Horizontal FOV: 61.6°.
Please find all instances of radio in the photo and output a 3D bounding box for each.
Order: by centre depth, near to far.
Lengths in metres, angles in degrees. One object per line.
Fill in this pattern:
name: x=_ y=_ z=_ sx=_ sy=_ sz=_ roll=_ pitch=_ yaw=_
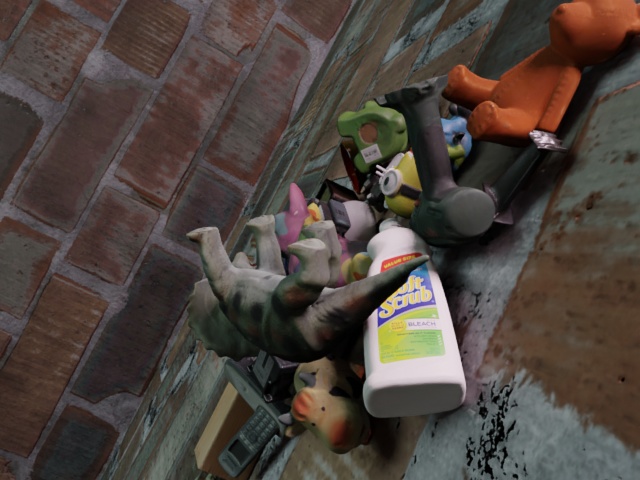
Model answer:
radio: x=0.000 y=-0.001 z=1.098 sx=0.229 sy=0.073 sz=0.131 roll=-65 pitch=14 yaw=12

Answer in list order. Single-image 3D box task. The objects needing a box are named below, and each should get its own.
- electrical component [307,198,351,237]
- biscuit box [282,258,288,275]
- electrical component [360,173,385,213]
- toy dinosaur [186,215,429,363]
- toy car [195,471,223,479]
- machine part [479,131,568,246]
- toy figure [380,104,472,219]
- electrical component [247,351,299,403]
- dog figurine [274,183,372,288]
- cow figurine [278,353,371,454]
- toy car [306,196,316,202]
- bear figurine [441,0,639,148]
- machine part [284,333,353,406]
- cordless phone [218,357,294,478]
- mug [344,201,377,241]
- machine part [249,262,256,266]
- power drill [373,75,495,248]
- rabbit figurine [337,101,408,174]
electrical component: x=-0.002 y=-0.003 z=0.913 sx=0.134 sy=0.058 sz=0.115 roll=-50 pitch=38 yaw=33
biscuit box: x=-0.053 y=0.090 z=0.944 sx=0.062 sy=0.059 sz=0.203 roll=-52 pitch=25 yaw=37
electrical component: x=0.109 y=-0.092 z=0.993 sx=0.078 sy=0.045 sz=0.102 roll=-50 pitch=18 yaw=39
toy dinosaur: x=-0.043 y=0.076 z=0.633 sx=0.405 sy=0.131 sz=0.192 roll=13 pitch=117 yaw=50
toy car: x=-0.201 y=0.435 z=1.026 sx=0.201 sy=0.056 sz=0.073 roll=-66 pitch=16 yaw=-17
machine part: x=0.215 y=-0.062 z=0.600 sx=0.084 sy=0.039 sz=0.138 roll=-70 pitch=6 yaw=-46
toy figure: x=0.164 y=-0.112 z=0.792 sx=0.180 sy=0.089 sz=0.082 roll=-48 pitch=-12 yaw=9
electrical component: x=-0.055 y=0.164 z=0.764 sx=0.075 sy=0.048 sz=0.119 roll=52 pitch=130 yaw=38
dog figurine: x=0.017 y=0.013 z=0.774 sx=0.192 sy=0.108 sz=0.219 roll=-24 pitch=60 yaw=19
cow figurine: x=0.011 y=0.191 z=0.654 sx=0.085 sy=0.127 sz=0.195 roll=-64 pitch=13 yaw=3
toy car: x=-0.030 y=-0.039 z=1.240 sx=0.109 sy=0.103 sz=0.162 roll=-49 pitch=17 yaw=40
bear figurine: x=0.250 y=-0.198 z=0.590 sx=0.195 sy=0.132 sz=0.120 roll=-55 pitch=37 yaw=38
machine part: x=0.008 y=0.145 z=0.832 sx=0.243 sy=0.079 sz=0.079 roll=-62 pitch=15 yaw=-7
cordless phone: x=-0.126 y=0.285 z=0.881 sx=0.184 sy=0.147 sz=0.088 roll=-52 pitch=-16 yaw=16
mug: x=0.052 y=0.002 z=0.948 sx=0.109 sy=0.080 sz=0.107 roll=-46 pitch=29 yaw=32
machine part: x=-0.103 y=0.108 z=1.092 sx=0.056 sy=0.179 sz=0.179 roll=-56 pitch=16 yaw=7
power drill: x=0.128 y=-0.087 z=0.660 sx=0.232 sy=0.086 sz=0.207 roll=-124 pitch=22 yaw=-80
rabbit figurine: x=0.135 y=-0.222 z=1.001 sx=0.159 sy=0.121 sz=0.170 roll=-31 pitch=4 yaw=39
